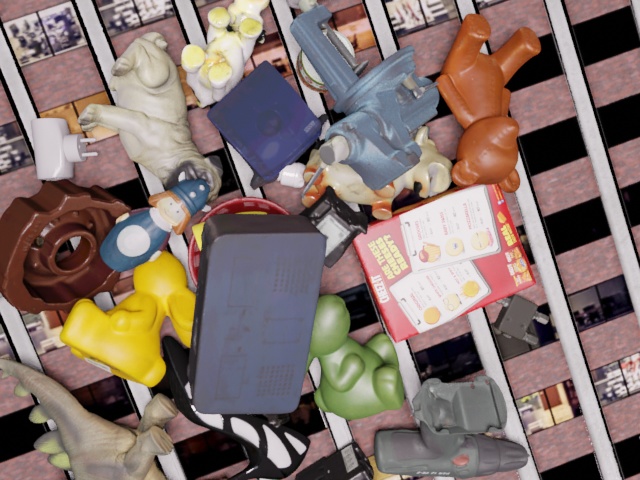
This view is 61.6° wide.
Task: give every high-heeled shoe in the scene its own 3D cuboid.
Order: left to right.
[{"bbox_3d":[-0.116,0.225,0.756,0.145,0.086,0.248,-21,80,-32],"label":"high-heeled shoe"}]

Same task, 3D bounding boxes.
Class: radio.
[{"bbox_3d":[-0.077,0.086,0.618,0.131,0.073,0.229,3,107,-21],"label":"radio"}]

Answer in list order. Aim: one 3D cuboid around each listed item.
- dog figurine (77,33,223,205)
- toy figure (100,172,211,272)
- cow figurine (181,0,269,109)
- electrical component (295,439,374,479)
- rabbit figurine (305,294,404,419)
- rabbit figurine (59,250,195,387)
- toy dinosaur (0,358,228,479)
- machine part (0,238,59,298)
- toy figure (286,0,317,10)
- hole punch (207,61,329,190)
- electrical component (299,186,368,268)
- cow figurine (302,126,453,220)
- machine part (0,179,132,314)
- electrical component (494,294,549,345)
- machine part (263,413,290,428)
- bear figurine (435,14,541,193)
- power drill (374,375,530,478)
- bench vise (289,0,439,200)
[{"bbox_3d":[-0.191,-0.153,0.707,0.190,0.121,0.172,32,95,-20],"label":"dog figurine"},{"bbox_3d":[-0.199,-0.020,0.662,0.154,0.058,0.064,-37,129,8],"label":"toy figure"},{"bbox_3d":[-0.115,-0.252,0.705,0.068,0.098,0.167,27,70,0],"label":"cow figurine"},{"bbox_3d":[0.014,0.351,0.745,0.134,0.115,0.058,-33,92,-1],"label":"electrical component"},{"bbox_3d":[0.018,0.148,0.731,0.159,0.121,0.170,-20,112,19],"label":"rabbit figurine"},{"bbox_3d":[-0.224,0.090,0.695,0.162,0.121,0.173,18,58,5],"label":"rabbit figurine"},{"bbox_3d":[-0.274,0.310,0.726,0.198,0.105,0.471,-36,92,2],"label":"toy dinosaur"},{"bbox_3d":[-0.439,0.043,0.702,0.243,0.079,0.079,-34,96,-1],"label":"machine part"},{"bbox_3d":[0.021,-0.367,0.707,0.180,0.082,0.089,-21,85,2],"label":"toy figure"},{"bbox_3d":[-0.070,-0.152,0.697,0.142,0.092,0.116,-43,80,-4],"label":"hole punch"},{"bbox_3d":[-0.001,-0.002,0.692,0.075,0.048,0.119,36,116,-14],"label":"electrical component"},{"bbox_3d":[0.081,-0.096,0.724,0.195,0.085,0.127,7,55,9],"label":"cow figurine"},{"bbox_3d":[-0.316,0.009,0.668,0.056,0.179,0.179,30,92,26],"label":"machine part"},{"bbox_3d":[0.289,0.115,0.795,0.094,0.021,0.063,26,93,-7],"label":"electrical component"},{"bbox_3d":[-0.098,0.196,0.716,0.139,0.084,0.039,39,90,13],"label":"machine part"},{"bbox_3d":[0.217,-0.167,0.687,0.120,0.132,0.196,7,59,-19],"label":"bear figurine"},{"bbox_3d":[0.192,0.262,0.731,0.232,0.207,0.086,-2,54,0],"label":"power drill"},{"bbox_3d":[0.037,-0.183,0.639,0.224,0.129,0.240,-38,92,-29],"label":"bench vise"}]
